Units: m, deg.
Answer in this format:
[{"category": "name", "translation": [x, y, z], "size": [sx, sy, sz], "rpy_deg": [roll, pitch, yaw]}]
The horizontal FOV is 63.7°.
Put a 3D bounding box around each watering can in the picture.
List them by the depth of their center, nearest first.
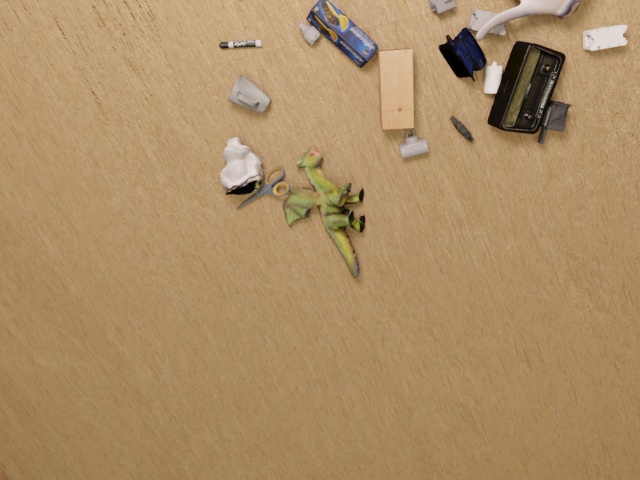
[{"category": "watering can", "translation": [0.542, -0.621, 1.284], "size": [0.224, 0.104, 0.347], "rpy_deg": [24, 93, -3]}]

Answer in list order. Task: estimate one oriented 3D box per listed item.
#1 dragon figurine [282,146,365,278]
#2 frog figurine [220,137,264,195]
[{"category": "dragon figurine", "translation": [0.005, -0.079, 1.564], "size": [0.243, 0.124, 0.404], "rpy_deg": [6, 110, 21]}, {"category": "frog figurine", "translation": [-0.241, -0.218, 1.531], "size": [0.136, 0.122, 0.162], "rpy_deg": [-30, 70, 23]}]
